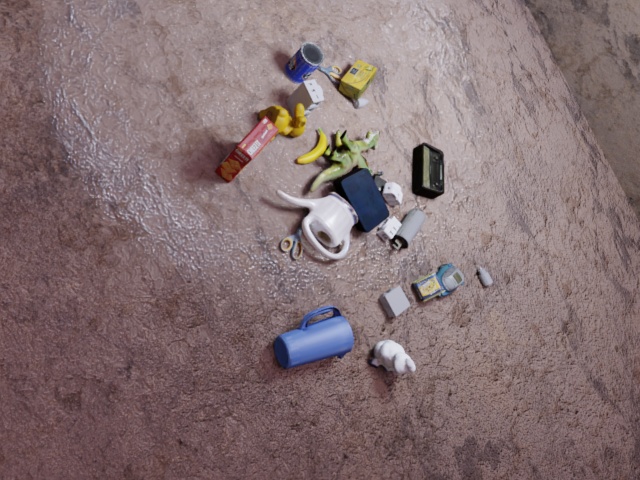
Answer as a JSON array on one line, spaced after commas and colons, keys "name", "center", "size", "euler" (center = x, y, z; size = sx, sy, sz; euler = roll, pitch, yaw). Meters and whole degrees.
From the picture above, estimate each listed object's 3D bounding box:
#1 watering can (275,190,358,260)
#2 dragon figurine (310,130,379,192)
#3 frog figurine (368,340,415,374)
[{"name": "watering can", "center": [0.006, -0.094, 1.861], "size": [0.345, 0.103, 0.228], "euler": [51, 54, -12]}, {"name": "dragon figurine", "center": [0.122, -0.289, 2.022], "size": [0.240, 0.121, 0.417], "euler": [38, 66, -25]}, {"name": "frog figurine", "center": [0.267, 0.410, 1.811], "size": [0.136, 0.157, 0.125], "euler": [42, 56, -14]}]
